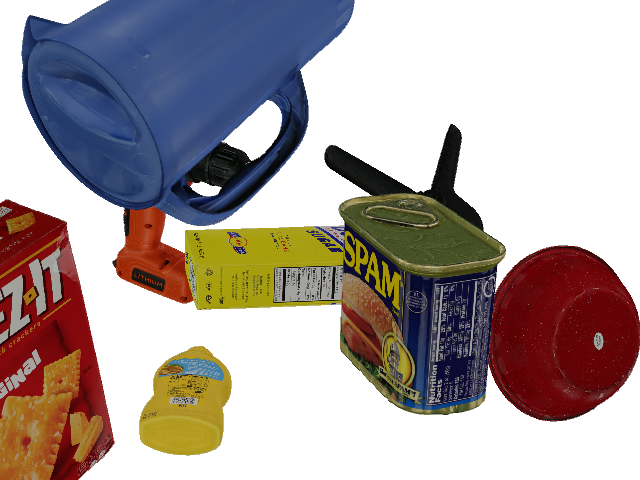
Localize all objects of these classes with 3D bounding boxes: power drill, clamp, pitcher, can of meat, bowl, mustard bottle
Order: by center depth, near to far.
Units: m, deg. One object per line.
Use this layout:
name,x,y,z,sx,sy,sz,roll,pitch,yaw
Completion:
can of meat,0.048,0.031,0.553,0.057,0.084,0.102,-8,23,-21
pitcher,-0.078,-0.132,0.771,0.145,0.149,0.242,20,48,35
bowl,0.229,0.086,0.950,0.161,0.162,0.055,0,2,-23
power drill,-0.149,-0.032,1.092,0.185,0.188,0.057,20,32,27
clamp,0.102,-0.037,1.127,0.164,0.210,0.036,-7,-35,-16
mustard bottle,-0.159,0.185,1.309,0.096,0.058,0.191,2,25,1

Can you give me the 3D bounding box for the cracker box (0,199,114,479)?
cracker box,-0.234,0.105,0.747,0.072,0.214,0.164,17,38,28

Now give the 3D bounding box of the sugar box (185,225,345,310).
sugar box,-0.022,0.020,0.891,0.176,0.048,0.093,-4,20,-11
